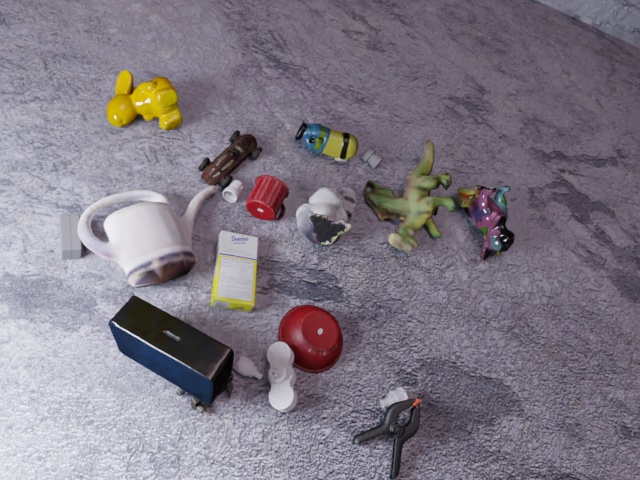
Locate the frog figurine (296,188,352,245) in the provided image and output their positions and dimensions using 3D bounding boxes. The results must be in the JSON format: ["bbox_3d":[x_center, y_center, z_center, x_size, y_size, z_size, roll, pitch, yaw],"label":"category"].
[{"bbox_3d":[0.004,-0.067,1.333,0.137,0.120,0.163,0,35,-12],"label":"frog figurine"}]

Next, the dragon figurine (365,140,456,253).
[{"bbox_3d":[0.249,-0.137,1.493,0.243,0.420,0.119,5,-33,-14],"label":"dragon figurine"}]

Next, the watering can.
[{"bbox_3d":[-0.337,-0.021,1.130,0.350,0.227,0.102,-16,-20,-41],"label":"watering can"}]
